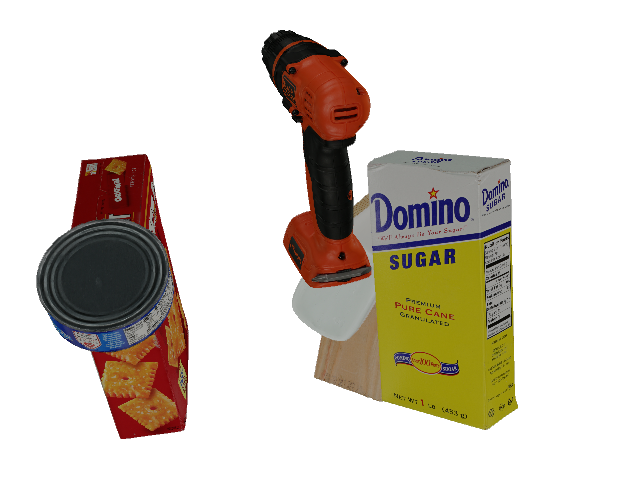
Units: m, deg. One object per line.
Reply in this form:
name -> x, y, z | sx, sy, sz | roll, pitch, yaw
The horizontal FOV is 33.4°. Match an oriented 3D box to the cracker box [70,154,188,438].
cracker box -> -0.174, 0.052, 0.997 | 0.072, 0.214, 0.164 | -7, 39, -1

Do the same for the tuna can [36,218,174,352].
tuna can -> -0.140, 0.030, 0.702 | 0.086, 0.086, 0.034 | 0, -33, 2

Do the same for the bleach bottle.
bleach bottle -> 0.058, 0.002, 1.046 | 0.068, 0.103, 0.250 | 33, 28, 8

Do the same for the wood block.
wood block -> 0.064, 0.064, 1.212 | 0.090, 0.206, 0.090 | 18, 24, 17

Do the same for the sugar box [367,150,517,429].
sugar box -> 0.082, 0.031, 0.719 | 0.094, 0.176, 0.048 | 8, 22, 41

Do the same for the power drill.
power drill -> -0.006, -0.070, 0.878 | 0.057, 0.188, 0.184 | -11, 27, -12
